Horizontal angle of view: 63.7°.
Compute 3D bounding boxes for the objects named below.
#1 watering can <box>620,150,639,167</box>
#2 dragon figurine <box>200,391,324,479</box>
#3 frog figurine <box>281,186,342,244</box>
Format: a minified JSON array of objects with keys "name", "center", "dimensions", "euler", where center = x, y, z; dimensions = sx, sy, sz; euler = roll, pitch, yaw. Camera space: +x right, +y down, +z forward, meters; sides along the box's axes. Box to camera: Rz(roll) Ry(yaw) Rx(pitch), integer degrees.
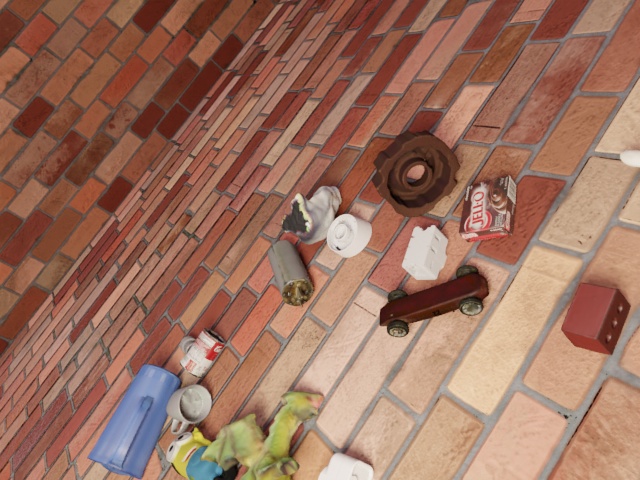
[{"name":"watering can","center":[0.568,-0.101,0.629],"dimensions":[0.102,0.223,0.354],"euler":[42,11,-34]},{"name":"dragon figurine","center":[-0.142,0.427,0.902],"dimensions":[0.413,0.120,0.245],"euler":[-41,28,-10]},{"name":"frog figurine","center":[0.004,-0.063,1.250],"dimensions":[0.161,0.135,0.124],"euler":[-16,36,-41]}]
